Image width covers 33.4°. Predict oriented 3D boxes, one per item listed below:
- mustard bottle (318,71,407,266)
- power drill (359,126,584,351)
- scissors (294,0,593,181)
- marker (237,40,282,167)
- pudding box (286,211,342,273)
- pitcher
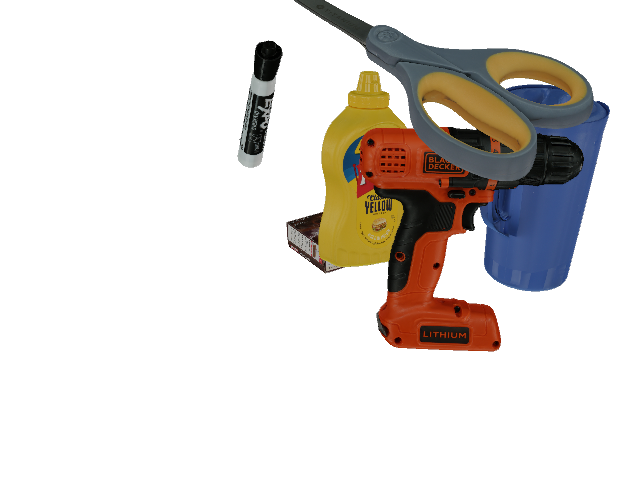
[{"bbox_3d":[0.046,-0.073,1.072,0.096,0.192,0.058,-9,19,-30],"label":"mustard bottle"},{"bbox_3d":[0.121,-0.003,0.892,0.184,0.188,0.057,2,14,-1],"label":"power drill"},{"bbox_3d":[0.053,-0.096,0.525,0.096,0.016,0.202,-17,46,-20],"label":"scissors"},{"bbox_3d":[-0.044,-0.098,0.770,0.020,0.020,0.121,0,-35,-12],"label":"marker"},{"bbox_3d":[0.028,-0.005,1.305,0.113,0.039,0.090,-19,30,-26],"label":"pudding box"},{"bbox_3d":[0.263,-0.060,1.319,0.149,0.243,0.145,4,27,1],"label":"pitcher"}]
